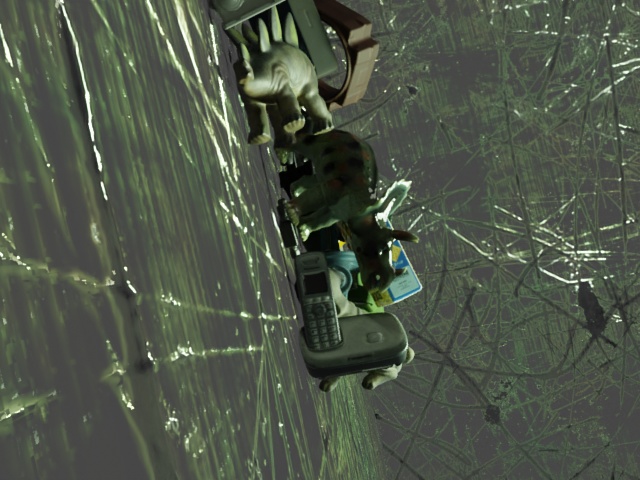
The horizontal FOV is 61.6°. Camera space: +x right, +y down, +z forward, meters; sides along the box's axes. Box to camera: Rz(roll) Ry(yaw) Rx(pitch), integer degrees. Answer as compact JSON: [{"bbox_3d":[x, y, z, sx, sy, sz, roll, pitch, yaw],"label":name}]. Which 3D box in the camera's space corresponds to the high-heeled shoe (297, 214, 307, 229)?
[{"bbox_3d":[-0.011,-0.084,1.186,0.086,0.249,0.145,46,-37,-3],"label":"high-heeled shoe"}]

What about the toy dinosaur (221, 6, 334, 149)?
[{"bbox_3d":[-0.053,-0.248,0.830,0.471,0.105,0.198,-42,117,-77],"label":"toy dinosaur"}]

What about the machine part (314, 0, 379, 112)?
[{"bbox_3d":[0.014,-0.398,1.161,0.202,0.087,0.200,39,-42,19],"label":"machine part"}]

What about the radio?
[{"bbox_3d":[-0.067,-0.428,1.096,0.073,0.131,0.229,-34,107,-39],"label":"radio"}]

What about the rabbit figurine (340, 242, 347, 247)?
[{"bbox_3d":[0.031,-0.038,1.466,0.122,0.162,0.173,-147,-120,-77],"label":"rabbit figurine"}]

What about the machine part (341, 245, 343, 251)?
[{"bbox_3d":[0.027,0.022,1.545,0.079,0.079,0.243,71,6,-58],"label":"machine part"}]

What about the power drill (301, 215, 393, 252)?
[{"bbox_3d":[0.058,-0.030,1.208,0.232,0.207,0.085,-67,168,-66],"label":"power drill"}]

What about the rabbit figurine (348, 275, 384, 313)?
[{"bbox_3d":[0.077,0.145,1.194,0.170,0.159,0.121,52,22,-45],"label":"rabbit figurine"}]

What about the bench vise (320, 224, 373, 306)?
[{"bbox_3d":[0.021,0.042,1.006,0.223,0.129,0.240,62,22,-73],"label":"bench vise"}]

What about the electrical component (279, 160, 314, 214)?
[{"bbox_3d":[-0.023,-0.090,1.044,0.119,0.075,0.048,54,19,-43],"label":"electrical component"}]

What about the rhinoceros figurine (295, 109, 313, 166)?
[{"bbox_3d":[-0.029,-0.210,1.217,0.112,0.073,0.190,47,-45,38],"label":"rhinoceros figurine"}]

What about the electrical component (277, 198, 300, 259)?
[{"bbox_3d":[-0.050,-0.018,0.867,0.063,0.021,0.093,-96,170,-71],"label":"electrical component"}]

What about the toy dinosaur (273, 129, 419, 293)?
[{"bbox_3d":[0.034,-0.107,0.876,0.131,0.192,0.405,69,5,-48],"label":"toy dinosaur"}]

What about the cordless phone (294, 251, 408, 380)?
[{"bbox_3d":[0.037,0.099,0.766,0.088,0.147,0.184,93,-12,-69],"label":"cordless phone"}]

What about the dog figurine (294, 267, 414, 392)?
[{"bbox_3d":[0.054,0.125,0.847,0.121,0.172,0.190,-125,-154,-68],"label":"dog figurine"}]
